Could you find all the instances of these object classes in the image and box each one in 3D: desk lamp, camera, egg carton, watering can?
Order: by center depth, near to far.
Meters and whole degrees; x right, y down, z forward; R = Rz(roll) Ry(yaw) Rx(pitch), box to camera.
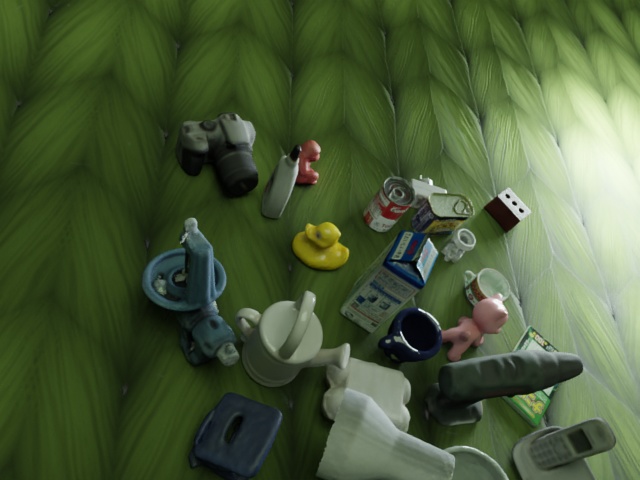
[{"bbox_3d":[0.076,0.311,0.791,0.203,0.213,0.118,28,53,-5],"label":"desk lamp"},{"bbox_3d":[-0.039,0.144,0.858,0.173,0.194,0.101,8,57,-19],"label":"watering can"},{"bbox_3d":[0.075,0.251,0.919,0.150,0.069,0.107,17,54,-13],"label":"egg carton"},{"bbox_3d":[-0.174,-0.156,1.047,0.143,0.100,0.136,-11,64,-29],"label":"camera"}]

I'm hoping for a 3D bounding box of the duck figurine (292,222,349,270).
[{"bbox_3d":[0.010,0.004,1.036,0.105,0.086,0.077,22,53,-9],"label":"duck figurine"}]

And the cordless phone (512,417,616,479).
[{"bbox_3d":[0.412,0.368,0.920,0.094,0.185,0.147,-15,66,-30],"label":"cordless phone"}]

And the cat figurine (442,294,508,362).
[{"bbox_3d":[0.290,0.154,1.045,0.128,0.117,0.067,-26,72,-34],"label":"cat figurine"}]

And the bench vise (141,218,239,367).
[{"bbox_3d":[-0.167,0.072,0.831,0.207,0.219,0.122,41,53,5],"label":"bench vise"}]

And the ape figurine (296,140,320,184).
[{"bbox_3d":[-0.027,-0.157,1.118,0.076,0.092,0.078,13,55,-16],"label":"ape figurine"}]

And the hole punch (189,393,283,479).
[{"bbox_3d":[-0.119,0.276,0.803,0.101,0.091,0.109,30,52,-3],"label":"hole punch"}]

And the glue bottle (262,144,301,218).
[{"bbox_3d":[-0.064,-0.113,1.023,0.037,0.173,0.078,11,56,-17],"label":"glue bottle"}]

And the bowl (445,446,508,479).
[{"bbox_3d":[0.213,0.408,0.877,0.168,0.074,0.167,11,56,-17],"label":"bowl"}]

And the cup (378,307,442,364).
[{"bbox_3d":[0.138,0.177,0.977,0.118,0.095,0.091,-10,64,-29],"label":"cup"}]

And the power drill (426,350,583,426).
[{"bbox_3d":[0.276,0.236,0.930,0.230,0.208,0.075,1,59,-23],"label":"power drill"}]
